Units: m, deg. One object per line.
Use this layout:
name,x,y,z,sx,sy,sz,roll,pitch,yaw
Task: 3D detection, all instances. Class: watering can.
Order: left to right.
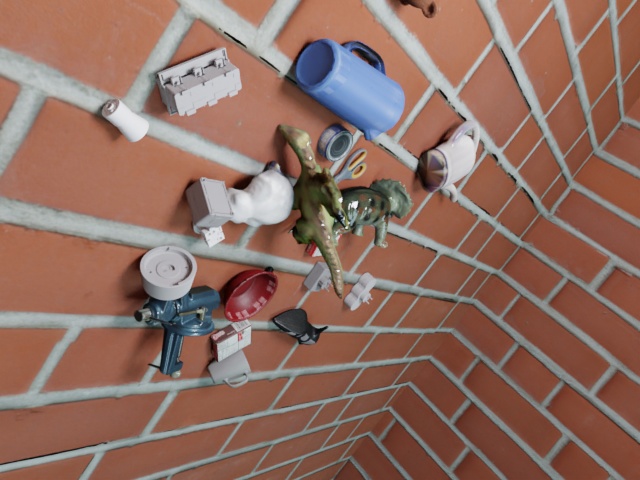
watering can,0.402,-0.212,1.611,0.227,0.105,0.339,-28,143,-28

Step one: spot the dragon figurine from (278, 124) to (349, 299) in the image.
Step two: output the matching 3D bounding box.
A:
dragon figurine,0.003,-0.056,1.104,0.123,0.410,0.242,-23,-177,-10

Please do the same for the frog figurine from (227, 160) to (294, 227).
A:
frog figurine,-0.135,-0.077,1.076,0.162,0.123,0.134,-35,168,-42
